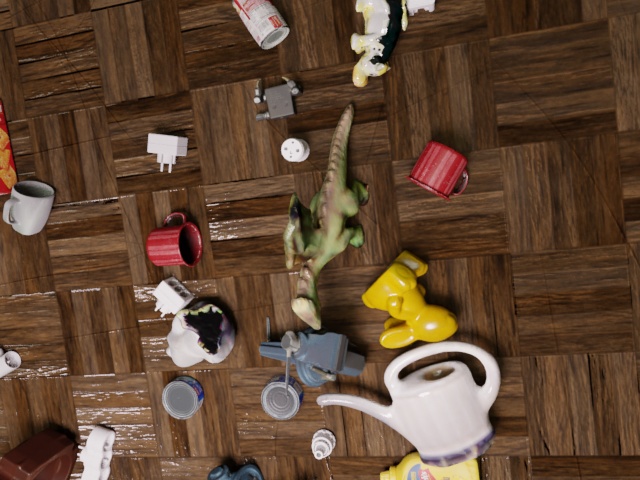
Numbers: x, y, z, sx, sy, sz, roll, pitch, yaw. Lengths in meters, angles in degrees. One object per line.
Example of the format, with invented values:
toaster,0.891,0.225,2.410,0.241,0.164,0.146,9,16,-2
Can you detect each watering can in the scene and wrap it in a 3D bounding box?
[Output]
watering can,0.185,0.324,0.983,0.346,0.104,0.224,-24,91,12

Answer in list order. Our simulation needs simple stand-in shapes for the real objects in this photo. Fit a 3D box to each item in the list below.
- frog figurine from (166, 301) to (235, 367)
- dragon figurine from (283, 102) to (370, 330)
frog figurine,-0.252,0.208,1.085,0.137,0.125,0.156,32,139,-1
dragon figurine,0.003,-0.046,0.922,0.122,0.244,0.407,6,100,16
